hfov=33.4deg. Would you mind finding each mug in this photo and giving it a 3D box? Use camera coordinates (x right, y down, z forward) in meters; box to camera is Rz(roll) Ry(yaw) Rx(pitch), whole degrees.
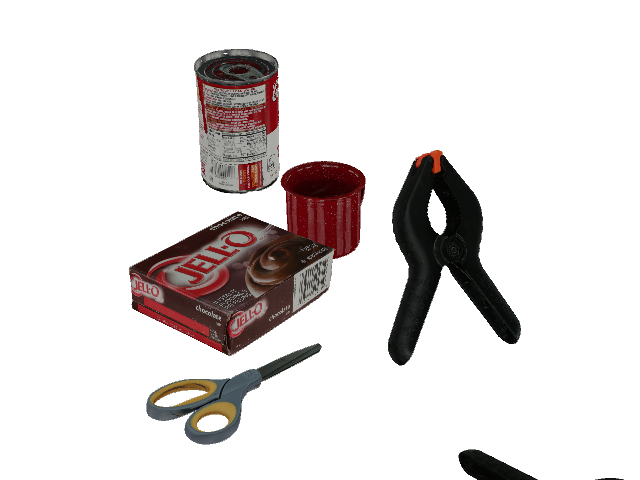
[{"bbox_3d":[0.011,-0.037,1.193,0.093,0.081,0.117,19,36,31],"label":"mug"}]

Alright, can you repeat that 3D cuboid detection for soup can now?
[{"bbox_3d":[-0.068,-0.098,0.880,0.068,0.102,0.068,0,32,0],"label":"soup can"}]

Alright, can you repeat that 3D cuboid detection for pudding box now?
[{"bbox_3d":[-0.059,0.026,0.724,0.090,0.039,0.113,22,32,31],"label":"pudding box"}]

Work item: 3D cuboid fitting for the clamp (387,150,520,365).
[{"bbox_3d":[0.091,0.017,0.856,0.120,0.171,0.039,-17,-1,-31],"label":"clamp"}]

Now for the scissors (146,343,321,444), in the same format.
[{"bbox_3d":[-0.064,0.144,1.011,0.201,0.016,0.096,-11,33,-28],"label":"scissors"}]

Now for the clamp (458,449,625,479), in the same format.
[{"bbox_3d":[0.194,0.236,0.855,0.210,0.036,0.164,0,34,24],"label":"clamp"}]
